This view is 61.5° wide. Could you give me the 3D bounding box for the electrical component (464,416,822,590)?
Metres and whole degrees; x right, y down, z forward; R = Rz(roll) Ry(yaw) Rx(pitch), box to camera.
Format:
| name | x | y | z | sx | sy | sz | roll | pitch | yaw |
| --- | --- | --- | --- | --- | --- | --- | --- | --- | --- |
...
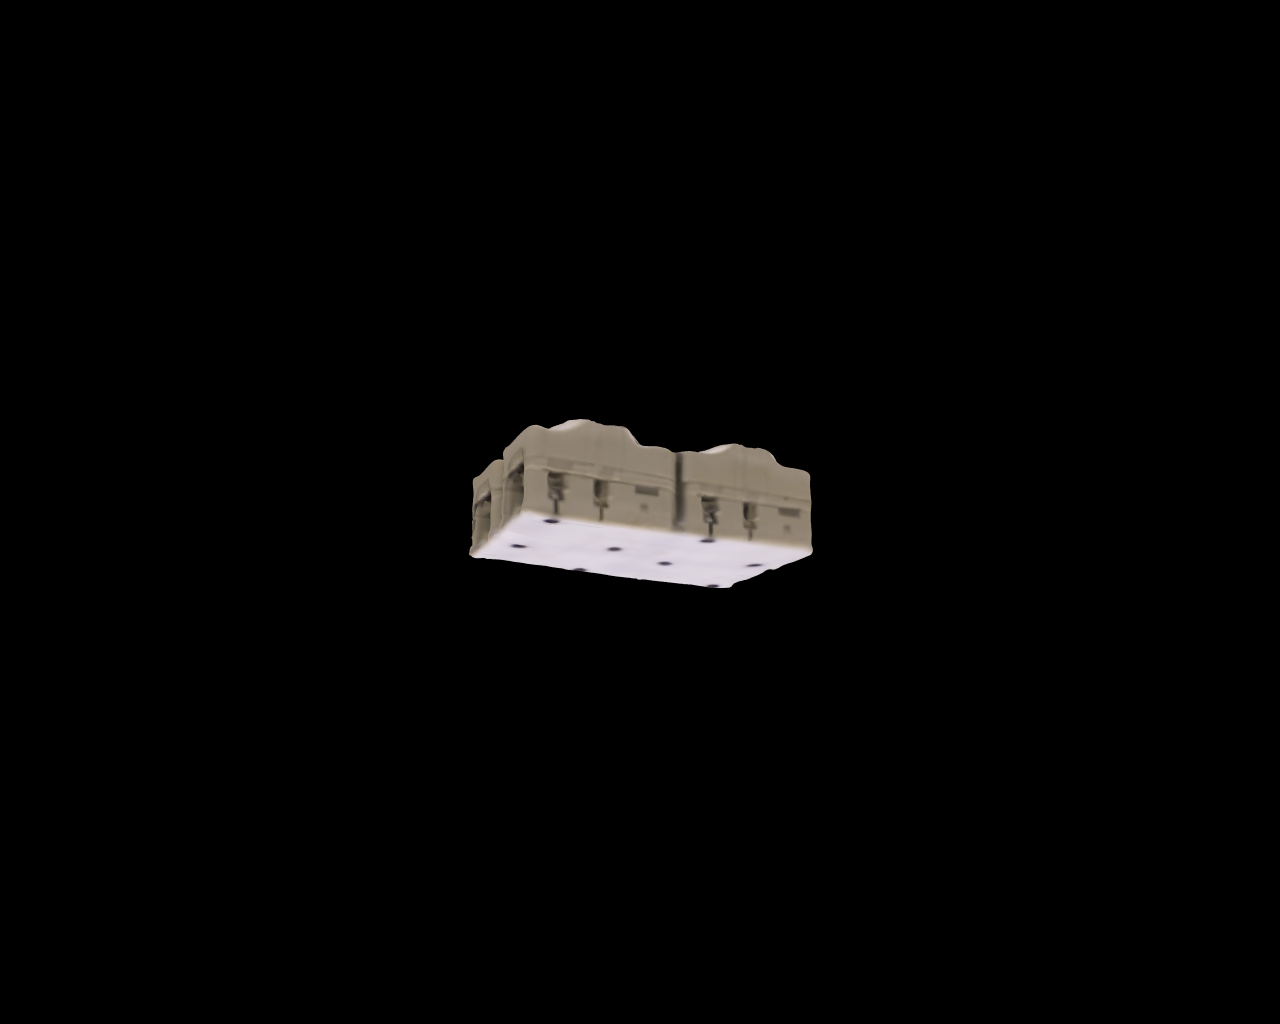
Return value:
| name | x | y | z | sx | sy | sz | roll | pitch | yaw |
| --- | --- | --- | --- | --- | --- | --- | --- | --- | --- |
| electrical component | 0.001 | -0.003 | 0.650 | 0.186 | 0.060 | 0.105 | 8 | -19 | -24 |
